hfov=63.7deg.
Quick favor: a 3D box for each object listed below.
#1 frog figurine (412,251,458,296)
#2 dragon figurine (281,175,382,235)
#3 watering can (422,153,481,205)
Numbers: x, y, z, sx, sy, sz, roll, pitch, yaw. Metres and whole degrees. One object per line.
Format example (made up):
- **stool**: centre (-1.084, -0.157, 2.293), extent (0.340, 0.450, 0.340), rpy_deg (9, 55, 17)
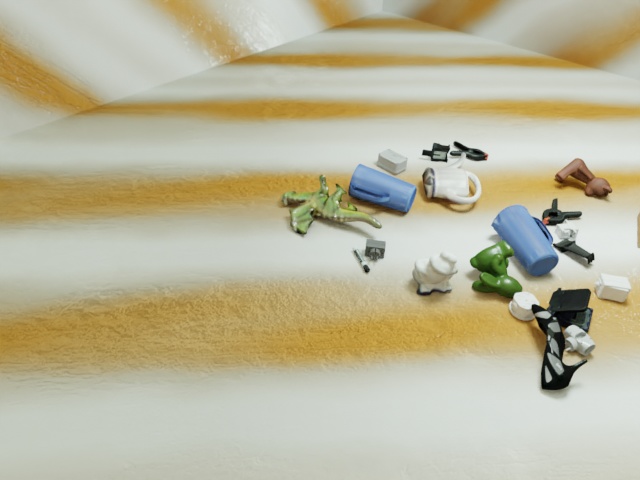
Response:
- **frog figurine**: centre (0.361, 0.084, 1.599), extent (0.137, 0.156, 0.125), rpy_deg (8, 37, 6)
- **dragon figurine**: centre (0.006, -0.094, 1.868), extent (0.245, 0.119, 0.416), rpy_deg (-37, 50, -17)
- **watering can**: centre (0.520, -0.253, 2.067), extent (0.224, 0.101, 0.356), rpy_deg (3, 40, 0)
